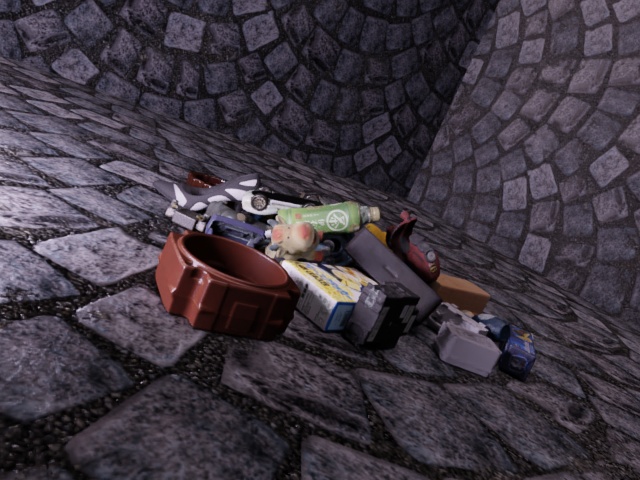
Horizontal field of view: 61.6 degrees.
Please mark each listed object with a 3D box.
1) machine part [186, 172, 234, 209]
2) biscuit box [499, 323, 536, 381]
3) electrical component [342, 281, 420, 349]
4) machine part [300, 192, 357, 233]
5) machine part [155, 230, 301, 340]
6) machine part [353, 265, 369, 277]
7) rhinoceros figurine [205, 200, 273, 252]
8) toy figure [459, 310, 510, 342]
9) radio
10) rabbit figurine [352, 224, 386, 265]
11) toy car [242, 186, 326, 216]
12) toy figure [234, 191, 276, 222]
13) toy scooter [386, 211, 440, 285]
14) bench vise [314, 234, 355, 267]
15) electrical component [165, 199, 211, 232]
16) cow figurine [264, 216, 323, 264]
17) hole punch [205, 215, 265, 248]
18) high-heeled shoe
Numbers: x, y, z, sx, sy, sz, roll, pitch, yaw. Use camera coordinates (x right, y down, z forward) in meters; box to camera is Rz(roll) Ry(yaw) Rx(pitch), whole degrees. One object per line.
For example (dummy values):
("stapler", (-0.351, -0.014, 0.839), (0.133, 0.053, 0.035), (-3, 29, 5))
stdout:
("machine part", (-0.286, -0.132, 1.475), (0.179, 0.056, 0.179), (21, 12, -5))
("biscuit box", (0.441, 0.247, 1.205), (0.059, 0.062, 0.202), (26, 12, 15))
("electrical component", (0.116, 0.135, 0.962), (0.134, 0.114, 0.058), (10, 22, -47))
("machine part", (0.032, -0.045, 1.526), (0.243, 0.079, 0.079), (40, 7, -20))
("machine part", (-0.145, 0.065, 0.848), (0.201, 0.087, 0.202), (16, 13, -29))
("machine part", (0.096, 0.096, 1.252), (0.084, 0.039, 0.139), (24, 12, -9))
("rhinoceros figurine", (-0.173, -0.033, 1.230), (0.190, 0.073, 0.112), (24, 14, 3))
("toy figure", (0.358, 0.192, 1.230), (0.064, 0.058, 0.155), (29, -11, -37))
("radio", (0.160, 0.081, 1.174), (0.230, 0.073, 0.131), (46, -1, 16))
("rabbit figurine", (0.169, 0.045, 1.403), (0.173, 0.122, 0.162), (48, -17, -8))
("toy car", (-0.079, -0.080, 1.243), (0.202, 0.056, 0.073), (10, 23, -1))
("toy figure", (-0.167, -0.085, 1.445), (0.082, 0.089, 0.180), (41, 25, 11))
("toy scooter", (0.214, 0.010, 1.241), (0.075, 0.135, 0.184), (-22, 52, -20))
("bench vise", (-0.006, 0.006, 1.275), (0.224, 0.128, 0.240), (20, 9, 0))
("electrical component", (-0.282, -0.051, 1.170), (0.102, 0.045, 0.078), (26, 14, 10))
("cow figurine", (-0.059, 0.011, 1.072), (0.127, 0.085, 0.195), (5, -19, -22))
("hole punch", (-0.176, -0.004, 1.078), (0.142, 0.092, 0.116), (16, 11, -17))
("high-heeled shoe", (-0.272, -0.138, 1.315), (0.249, 0.145, 0.086), (23, 11, -10))
